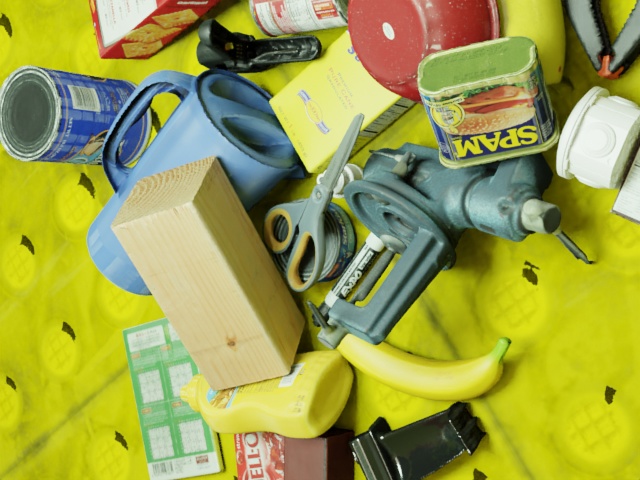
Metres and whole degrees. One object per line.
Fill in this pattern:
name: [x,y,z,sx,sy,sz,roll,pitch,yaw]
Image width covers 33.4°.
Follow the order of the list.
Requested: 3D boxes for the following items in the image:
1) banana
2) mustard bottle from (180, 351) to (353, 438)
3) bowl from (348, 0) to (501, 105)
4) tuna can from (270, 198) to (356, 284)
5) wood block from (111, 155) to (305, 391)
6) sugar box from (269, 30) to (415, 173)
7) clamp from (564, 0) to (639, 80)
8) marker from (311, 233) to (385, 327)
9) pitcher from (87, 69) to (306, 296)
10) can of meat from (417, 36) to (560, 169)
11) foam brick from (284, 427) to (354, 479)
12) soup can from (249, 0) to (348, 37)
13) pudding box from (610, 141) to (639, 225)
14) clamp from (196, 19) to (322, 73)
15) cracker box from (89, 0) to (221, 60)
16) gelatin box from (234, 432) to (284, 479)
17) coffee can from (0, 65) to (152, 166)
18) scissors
banana: [0.093,0.115,1.003,0.198,0.037,0.069,2,97,34]
mustard bottle: [-0.066,0.155,1.082,0.192,0.096,0.058,-5,125,35]
bowl: [0.075,-0.185,0.915,0.162,0.055,0.162,27,129,39]
tuna can: [-0.007,0.001,1.074,0.086,0.033,0.086,0,91,35]
wood block: [-0.103,0.035,1.031,0.091,0.090,0.206,-15,119,21]
sugar box: [0.040,-0.151,1.033,0.176,0.048,0.093,-40,69,29]
clamp: [0.246,-0.243,0.897,0.165,0.036,0.210,17,100,34]
marker: [0.028,0.040,1.059,0.020,0.020,0.121,46,114,25]
pitcher: [-0.147,-0.057,1.107,0.243,0.144,0.149,-44,70,29]
can of meat: [0.136,-0.113,0.870,0.102,0.084,0.057,-10,45,17]
foam brick: [-0.001,0.227,1.061,0.051,0.052,0.078,1,90,34]
soup can: [-0.010,-0.239,1.051,0.102,0.068,0.068,0,90,35]
pudding box: [0.299,-0.056,0.862,0.090,0.039,0.113,29,104,32]
clamp: [-0.087,-0.191,1.069,0.172,0.120,0.039,-1,79,61]
cracker box: [-0.176,-0.304,1.130,0.214,0.071,0.164,-21,79,51]
gelatin box: [-0.053,0.224,1.109,0.073,0.030,0.089,-7,87,34]
coffee can: [-0.272,-0.135,1.189,0.103,0.140,0.103,1,91,34]
scissors: [-0.011,-0.046,1.015,0.096,0.016,0.202,36,125,38]
